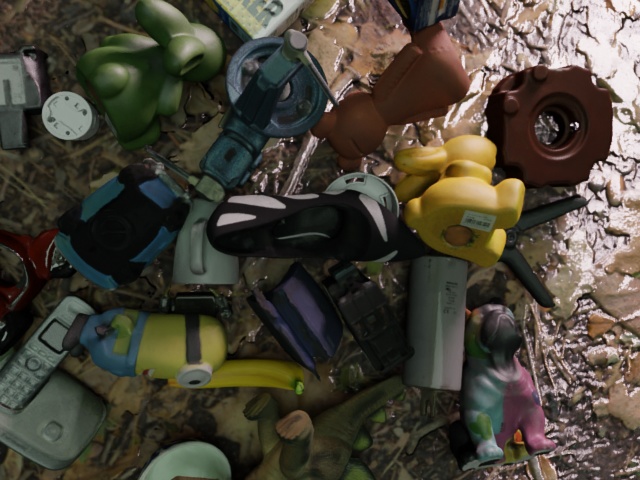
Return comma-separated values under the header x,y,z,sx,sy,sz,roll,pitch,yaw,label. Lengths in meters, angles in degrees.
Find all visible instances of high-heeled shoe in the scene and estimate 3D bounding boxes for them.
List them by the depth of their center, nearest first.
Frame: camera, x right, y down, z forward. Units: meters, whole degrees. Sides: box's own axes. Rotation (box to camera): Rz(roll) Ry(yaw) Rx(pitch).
x,y,z,sx,sy,sz,roll,pitch,yaw,label
-0.001,-0.002,0.622,0.249,0.145,0.086,15,118,8,high-heeled shoe

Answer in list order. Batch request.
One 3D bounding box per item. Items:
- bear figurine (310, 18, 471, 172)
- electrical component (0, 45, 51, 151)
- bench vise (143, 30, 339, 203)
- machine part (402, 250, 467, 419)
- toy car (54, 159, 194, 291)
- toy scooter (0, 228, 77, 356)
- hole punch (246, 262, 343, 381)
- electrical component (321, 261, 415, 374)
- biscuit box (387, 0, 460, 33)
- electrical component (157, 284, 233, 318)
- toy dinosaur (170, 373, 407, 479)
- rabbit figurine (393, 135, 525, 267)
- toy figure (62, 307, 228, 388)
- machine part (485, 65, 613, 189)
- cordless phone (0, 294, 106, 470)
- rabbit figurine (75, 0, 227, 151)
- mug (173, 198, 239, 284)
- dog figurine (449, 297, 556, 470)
x,y,z,sx,sy,sz,roll,pitch,yaw,label
0.085,-0.183,0.681,0.196,0.132,0.120,-27,137,24,bear figurine
-0.360,-0.166,0.638,0.075,0.048,0.119,-9,98,-7,electrical component
-0.068,-0.147,0.596,0.129,0.240,0.223,46,72,-6,bench vise
0.151,0.107,0.704,0.079,0.079,0.243,8,80,-9,machine part
-0.225,-0.027,0.643,0.161,0.103,0.109,-43,105,8,toy car
-0.387,0.041,0.643,0.135,0.075,0.184,39,86,-10,toy scooter
-0.024,0.095,0.684,0.092,0.116,0.142,-35,100,-11,hole punch
0.055,0.091,0.690,0.058,0.115,0.134,-31,101,-6,electrical component
0.087,-0.337,0.629,0.059,0.062,0.203,-25,65,-9,biscuit box
-0.165,0.094,0.694,0.102,0.045,0.078,6,93,-8,electrical component
-0.026,0.289,0.690,0.471,0.105,0.198,-37,120,-11,toy dinosaur
0.174,-0.067,0.691,0.163,0.121,0.173,9,54,17,rabbit figurine
-0.200,0.120,0.635,0.180,0.082,0.089,14,90,-7,toy figure
0.312,-0.152,0.732,0.179,0.056,0.179,-1,97,-9,machine part
-0.315,0.170,0.665,0.146,0.089,0.184,39,85,-10,cordless phone
-0.186,-0.207,0.620,0.170,0.159,0.121,-34,90,-19,rabbit figurine
-0.144,0.001,0.662,0.081,0.109,0.107,-1,84,5,mug
0.229,0.190,0.739,0.108,0.191,0.219,-3,62,-5,dog figurine
